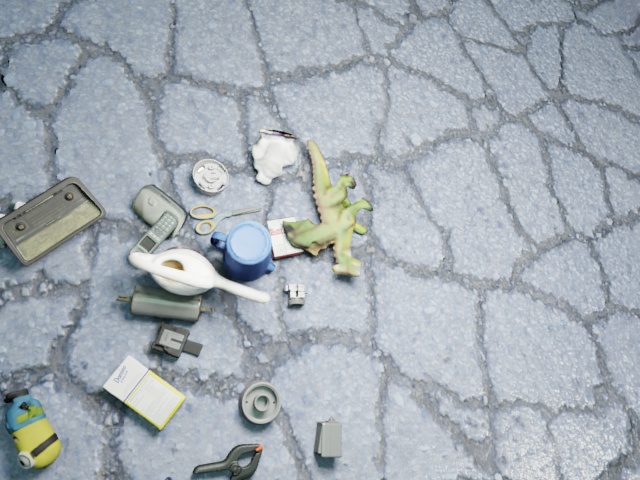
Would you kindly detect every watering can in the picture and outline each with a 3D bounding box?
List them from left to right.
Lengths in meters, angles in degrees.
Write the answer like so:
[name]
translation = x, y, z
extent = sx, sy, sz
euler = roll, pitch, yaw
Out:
[watering can]
translation = -0.301, 0.092, 1.293
extent = 0.347, 0.225, 0.104
euler = 18, 90, -11

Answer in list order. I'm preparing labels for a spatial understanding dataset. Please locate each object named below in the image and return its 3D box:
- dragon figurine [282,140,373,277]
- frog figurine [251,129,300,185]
[dragon figurine]
translation = 0.004, -0.074, 1.470
extent = 0.245, 0.120, 0.412
euler = -34, 83, -25
[frog figurine]
translation = -0.135, -0.243, 1.524
extent = 0.137, 0.124, 0.157
euler = 6, 107, -22
